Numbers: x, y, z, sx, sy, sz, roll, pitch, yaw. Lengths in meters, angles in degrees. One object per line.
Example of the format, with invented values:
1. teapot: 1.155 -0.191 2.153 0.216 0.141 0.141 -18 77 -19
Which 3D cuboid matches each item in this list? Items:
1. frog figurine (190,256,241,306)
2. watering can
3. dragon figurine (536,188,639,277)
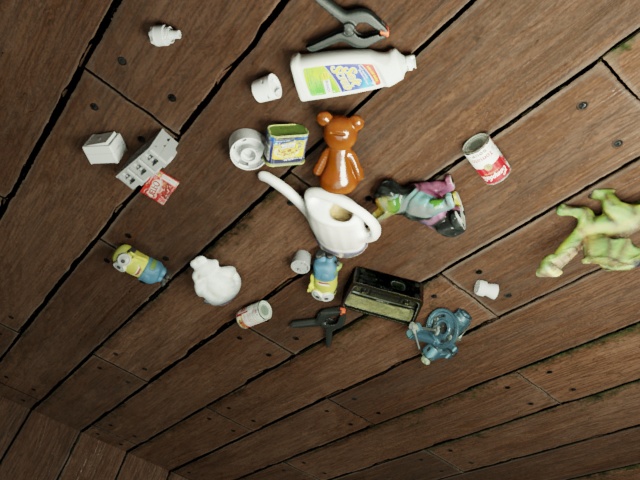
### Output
1. frog figurine: -0.319 0.116 1.567 0.138 0.124 0.156 -24 121 -11
2. watering can: 0.004 -0.067 1.328 0.350 0.106 0.219 24 154 24
3. dragon figurine: 0.675 -0.014 1.152 0.405 0.249 0.121 -26 119 33
